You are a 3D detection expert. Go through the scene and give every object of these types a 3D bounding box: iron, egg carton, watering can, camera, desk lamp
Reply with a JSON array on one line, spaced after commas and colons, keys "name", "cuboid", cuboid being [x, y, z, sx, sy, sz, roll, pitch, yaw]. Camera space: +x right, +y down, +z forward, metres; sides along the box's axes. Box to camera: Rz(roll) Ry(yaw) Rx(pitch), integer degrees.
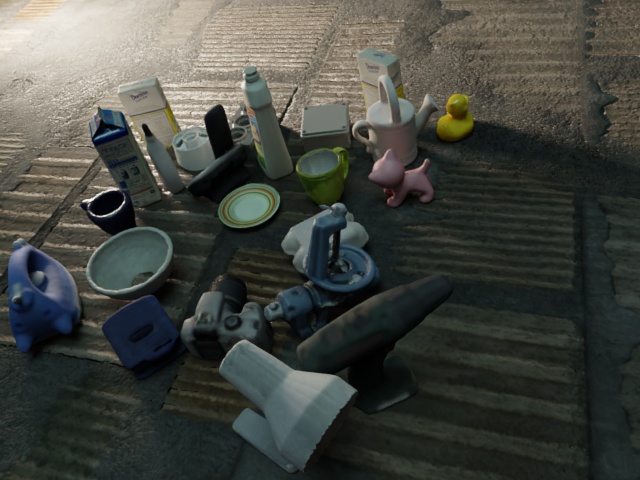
[{"name": "iron", "cuboid": [-0.539, 0.076, 1.071, 0.119, 0.142, 0.257, -24, 47, -10]}, {"name": "egg carton", "cuboid": [0.010, 0.004, 1.066, 0.150, 0.069, 0.107, -28, 48, -14]}, {"name": "watering can", "cuboid": [0.154, -0.255, 1.187, 0.173, 0.194, 0.100, -30, 49, -15]}, {"name": "camera", "cuboid": [-0.153, 0.122, 0.971, 0.143, 0.101, 0.137, -2, 48, 11]}, {"name": "desk lamp", "cuboid": [-0.046, 0.230, 0.769, 0.202, 0.214, 0.118, 23, 57, 30]}]

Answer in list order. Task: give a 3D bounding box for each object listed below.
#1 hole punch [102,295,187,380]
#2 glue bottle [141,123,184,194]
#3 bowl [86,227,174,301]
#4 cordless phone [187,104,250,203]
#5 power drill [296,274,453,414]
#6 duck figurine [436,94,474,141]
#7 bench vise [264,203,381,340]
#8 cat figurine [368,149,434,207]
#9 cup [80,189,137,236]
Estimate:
[{"name": "hole punch", "cuboid": [-0.296, 0.163, 0.972, 0.109, 0.091, 0.100, -34, 50, -18]}, {"name": "glue bottle", "cuboid": [-0.351, -0.183, 1.247, 0.037, 0.173, 0.078, -34, 50, -18]}, {"name": "bowl", "cuboid": [-0.349, 0.057, 1.093, 0.167, 0.075, 0.167, -6, 47, 7]}, {"name": "cordless phone", "cuboid": [-0.232, -0.186, 1.216, 0.093, 0.185, 0.148, 22, 56, 29]}, {"name": "power drill", "cuboid": [0.085, 0.154, 0.814, 0.230, 0.209, 0.075, -23, 47, -8]}, {"name": "duck figurine", "cuboid": [0.295, -0.274, 1.248, 0.077, 0.086, 0.105, 25, 58, 31]}, {"name": "bench vise", "cuboid": [0.007, 0.056, 0.914, 0.121, 0.220, 0.208, 25, 57, 31]}, {"name": "cat figurine", "cuboid": [0.157, -0.127, 1.121, 0.127, 0.118, 0.067, -11, 46, 3]}, {"name": "cup", "cuboid": [-0.434, -0.045, 1.192, 0.117, 0.095, 0.092, 6, 49, 18]}]
